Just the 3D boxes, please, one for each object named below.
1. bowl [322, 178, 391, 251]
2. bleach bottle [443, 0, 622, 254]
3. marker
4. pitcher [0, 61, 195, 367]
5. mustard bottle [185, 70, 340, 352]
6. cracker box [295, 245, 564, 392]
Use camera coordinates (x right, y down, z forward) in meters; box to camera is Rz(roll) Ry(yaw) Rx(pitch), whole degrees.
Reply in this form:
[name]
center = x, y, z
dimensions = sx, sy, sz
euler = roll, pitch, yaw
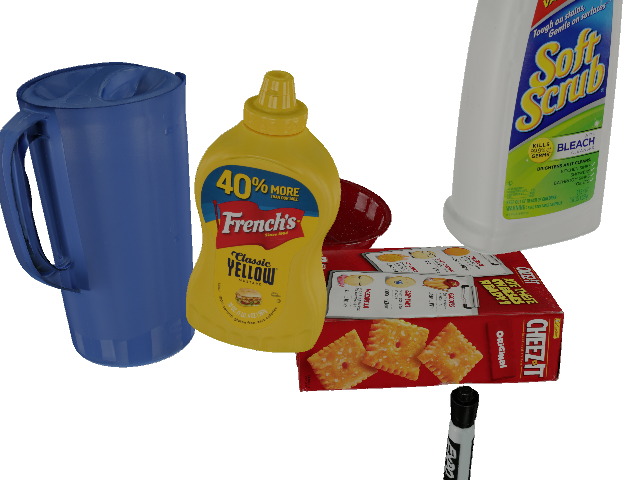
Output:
[bowl]
center = -0.011, -0.012, 1.091
dimensions = 0.162, 0.055, 0.162
euler = 5, 29, -3
[bleach bottle]
center = 0.129, -0.119, 0.639
dimensions = 0.102, 0.251, 0.068
euler = -11, 30, -16
[marker]
center = 0.094, 0.145, 0.725
dimensions = 0.020, 0.121, 0.020
euler = 0, 37, 0
[pitcher]
center = -0.175, -0.017, 0.884
dimensions = 0.149, 0.243, 0.145
euler = -6, 24, -6
[mustard bottle]
center = -0.036, -0.020, 0.710
dimensions = 0.096, 0.192, 0.058
euler = 13, 28, 10
[cracker box]
center = 0.083, 0.064, 0.924
dimensions = 0.213, 0.072, 0.164
euler = -1, 20, -3
